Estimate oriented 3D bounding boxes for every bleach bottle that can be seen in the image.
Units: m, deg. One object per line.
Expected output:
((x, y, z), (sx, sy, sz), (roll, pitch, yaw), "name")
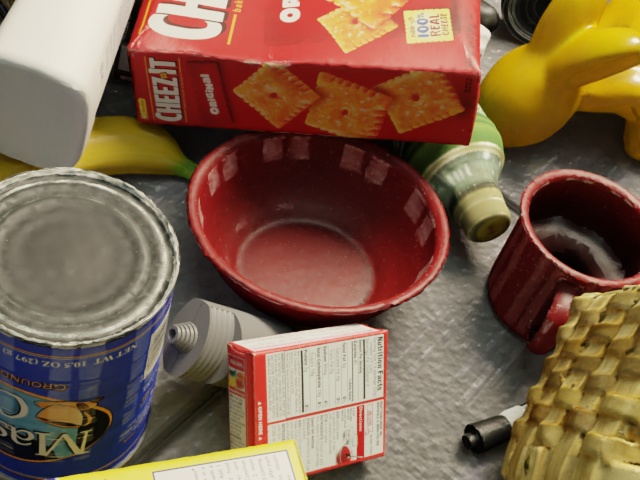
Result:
((-0.136, -0.171, 0.661), (0.068, 0.103, 0.250), (21, 58, -10), "bleach bottle")

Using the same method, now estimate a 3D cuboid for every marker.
((0.136, 0.103, 0.644), (0.120, 0.020, 0.020), (-16, 57, -27), "marker")

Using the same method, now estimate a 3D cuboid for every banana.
((-0.164, -0.038, 0.662), (0.197, 0.037, 0.070), (-22, 58, -30), "banana")

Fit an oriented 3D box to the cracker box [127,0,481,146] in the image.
((-0.003, -0.148, 0.699), (0.213, 0.072, 0.164), (5, 50, 3), "cracker box")

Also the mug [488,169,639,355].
((0.154, 0.024, 0.672), (0.093, 0.082, 0.117), (22, 49, 2), "mug")

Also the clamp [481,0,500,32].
((0.053, -0.251, 0.900), (0.210, 0.036, 0.164), (13, 48, -1), "clamp")

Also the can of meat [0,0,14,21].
((-0.201, -0.193, 0.749), (0.057, 0.084, 0.102), (-19, 59, -28), "can of meat")

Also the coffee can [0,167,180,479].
((-0.129, 0.048, 0.533), (0.102, 0.140, 0.103), (8, 50, -10), "coffee can")

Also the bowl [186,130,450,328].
((-0.004, 0.001, 0.658), (0.162, 0.055, 0.162), (7, 45, -7), "bowl")

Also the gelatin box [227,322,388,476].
((-0.006, 0.086, 0.574), (0.089, 0.073, 0.030), (-7, 11, -34), "gelatin box")

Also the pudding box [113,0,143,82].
((-0.098, -0.155, 0.777), (0.090, 0.039, 0.113), (12, 50, -8), "pudding box")

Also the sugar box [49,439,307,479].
((-0.098, 0.143, 0.495), (0.176, 0.093, 0.048), (-3, 52, -19), "sugar box")

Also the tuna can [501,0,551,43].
((0.189, -0.197, 0.862), (0.086, 0.086, 0.033), (13, 50, -5), "tuna can")
